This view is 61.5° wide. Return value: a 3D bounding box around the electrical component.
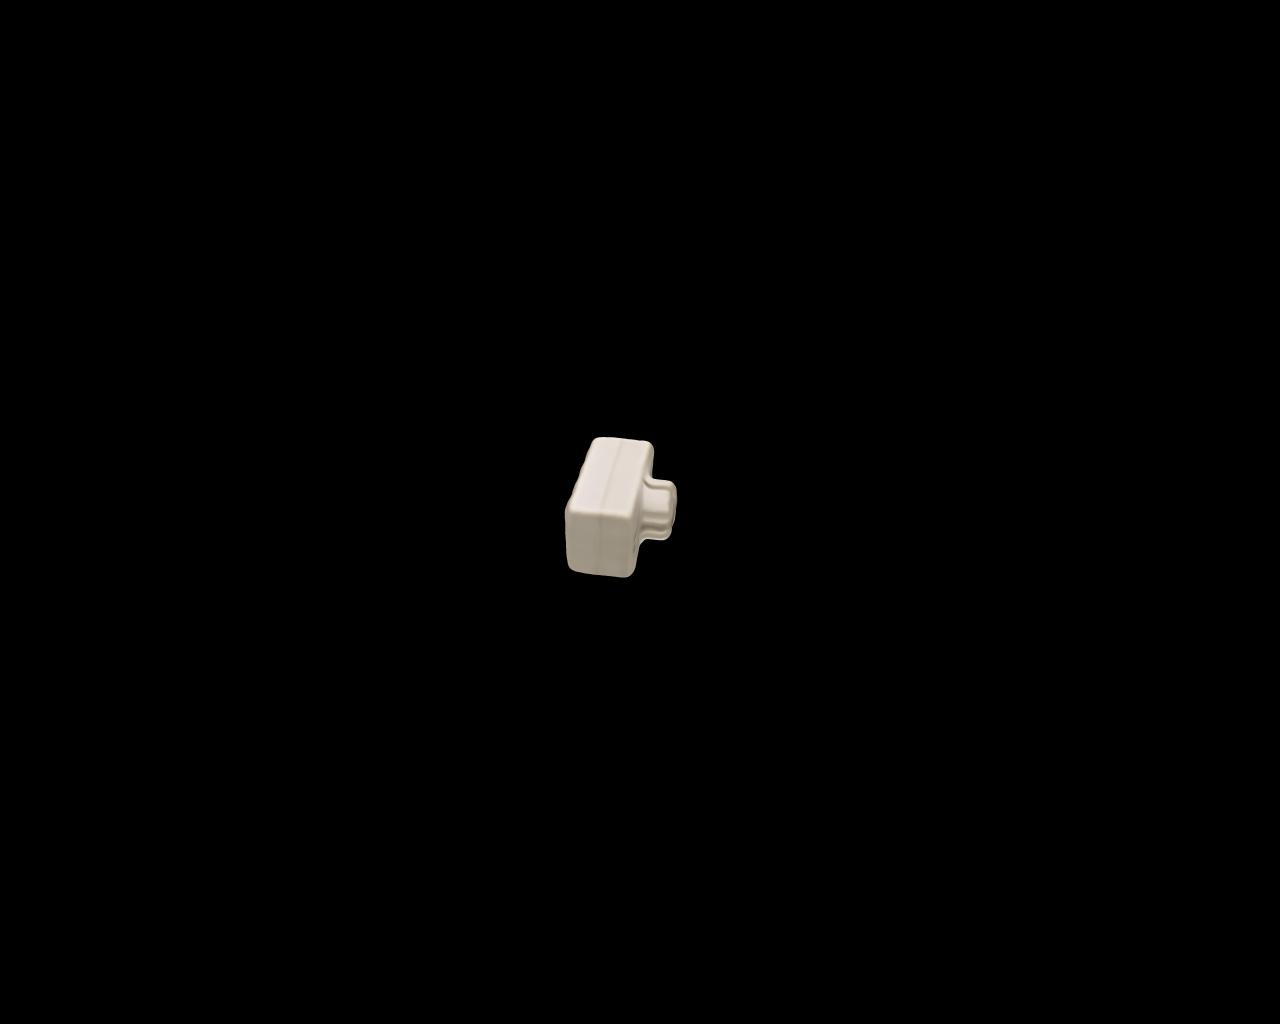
[{"bbox_3d":[0.001,-0.003,0.650,0.076,0.047,0.083,6,37,8],"label":"electrical component"}]
